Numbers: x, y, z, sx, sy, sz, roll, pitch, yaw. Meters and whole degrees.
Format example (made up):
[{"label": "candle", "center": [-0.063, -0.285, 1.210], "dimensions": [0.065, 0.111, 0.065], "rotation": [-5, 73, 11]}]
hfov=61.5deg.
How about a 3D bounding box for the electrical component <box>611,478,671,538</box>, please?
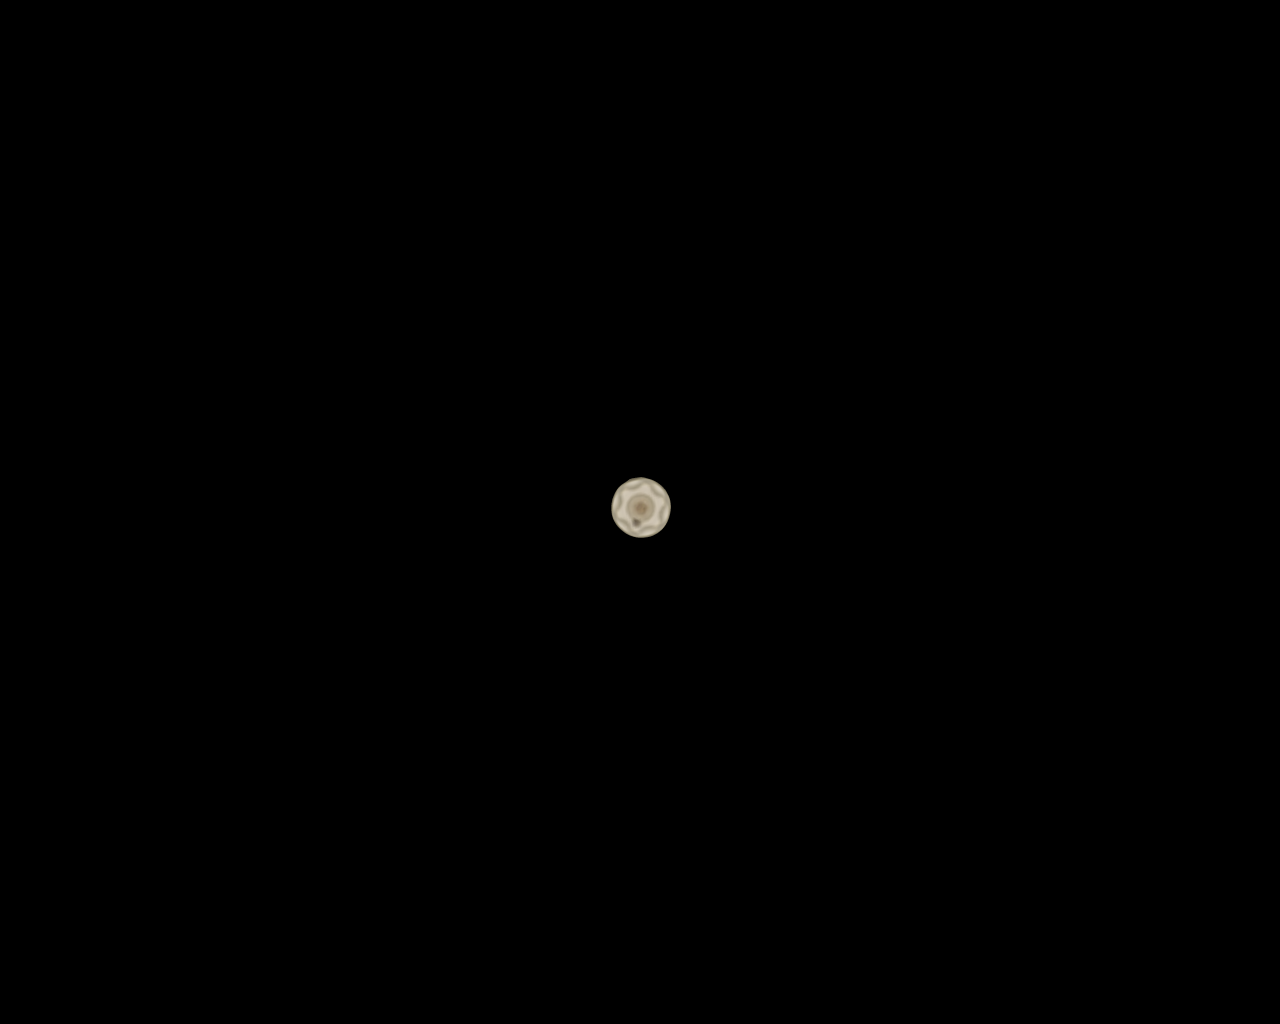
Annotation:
[{"label": "electrical component", "center": [0.001, -0.003, 0.650], "dimensions": [0.035, 0.035, 0.061], "rotation": [0, 0, 0]}]
